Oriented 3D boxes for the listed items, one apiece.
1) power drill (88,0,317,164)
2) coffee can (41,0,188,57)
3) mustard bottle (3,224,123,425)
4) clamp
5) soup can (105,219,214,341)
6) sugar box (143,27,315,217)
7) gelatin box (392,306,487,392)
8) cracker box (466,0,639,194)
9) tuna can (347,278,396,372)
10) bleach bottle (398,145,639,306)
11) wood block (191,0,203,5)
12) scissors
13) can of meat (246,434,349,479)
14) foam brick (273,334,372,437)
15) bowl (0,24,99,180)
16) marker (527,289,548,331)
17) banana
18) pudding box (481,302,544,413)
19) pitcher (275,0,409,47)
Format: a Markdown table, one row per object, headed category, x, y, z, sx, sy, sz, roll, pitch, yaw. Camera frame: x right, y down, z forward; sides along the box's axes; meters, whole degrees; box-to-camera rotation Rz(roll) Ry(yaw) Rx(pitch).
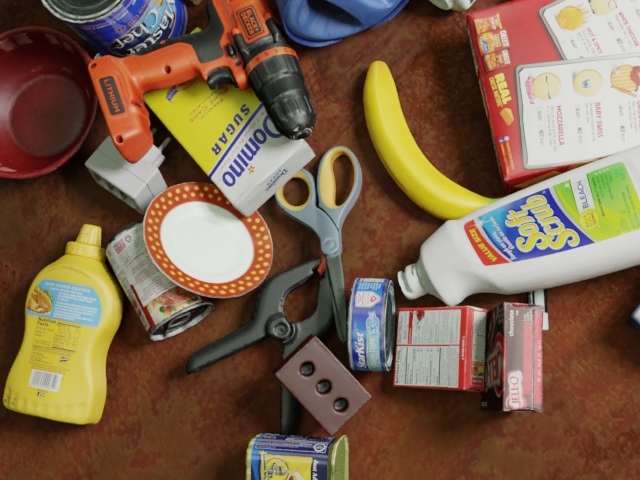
| category | x | y | z | sx | sy | sz | roll | pitch | yaw |
| --- | --- | --- | --- | --- | --- | --- | --- | --- | --- |
| power drill | -0.111 | -0.143 | 1.001 | 0.187 | 0.057 | 0.184 | -24 | 66 | 1 |
| coffee can | -0.201 | -0.236 | 1.047 | 0.103 | 0.140 | 0.103 | -2 | 80 | 12 |
| mustard bottle | -0.244 | 0.079 | 1.046 | 0.096 | 0.058 | 0.191 | 9 | 83 | 17 |
| clamp | -0.031 | 0.096 | 1.008 | 0.120 | 0.039 | 0.171 | 41 | 89 | 0 |
| soup can | -0.156 | 0.037 | 1.030 | 0.068 | 0.068 | 0.102 | -32 | 75 | 5 |
| sugar box | -0.096 | -0.117 | 1.045 | 0.093 | 0.048 | 0.176 | -43 | 66 | 1 |
| gelatin box | 0.107 | 0.098 | 0.960 | 0.089 | 0.030 | 0.073 | -6 | 76 | 48 |
| cracker box | 0.255 | -0.147 | 0.969 | 0.214 | 0.072 | 0.164 | -13 | 79 | 9 |
| tuna can | 0.048 | 0.077 | 0.969 | 0.034 | 0.086 | 0.086 | 1 | 81 | 11 |
| bleach bottle | 0.188 | 0.005 | 0.938 | 0.251 | 0.068 | 0.102 | -22 | 61 | 21 |
| wood block | -0.172 | -0.352 | 1.087 | 0.091 | 0.090 | 0.206 | -44 | 75 | 2 |
| scissors | -0.007 | 0.001 | 1.004 | 0.096 | 0.016 | 0.201 | -1 | 64 | 21 |
| can of meat | -0.020 | 0.227 | 0.967 | 0.084 | 0.057 | 0.102 | 1 | 93 | 14 |
| foam brick | 0.001 | 0.131 | 0.964 | 0.053 | 0.051 | 0.078 | -44 | 92 | -5 |
| bowl | -0.291 | -0.135 | 1.094 | 0.162 | 0.055 | 0.162 | -2 | 80 | 12 |
| marker | 0.199 | 0.023 | 0.979 | 0.020 | 0.020 | 0.121 | -1 | 80 | 12 |
| banana | 0.092 | -0.082 | 1.014 | 0.069 | 0.037 | 0.198 | -37 | 76 | -13 |
| pudding box | 0.165 | 0.104 | 0.923 | 0.039 | 0.113 | 0.090 | 3 | 81 | 2 |
| pitcher | -0.012 | -0.321 | 1.011 | 0.149 | 0.144 | 0.243 | -43 | 61 | 41 |
